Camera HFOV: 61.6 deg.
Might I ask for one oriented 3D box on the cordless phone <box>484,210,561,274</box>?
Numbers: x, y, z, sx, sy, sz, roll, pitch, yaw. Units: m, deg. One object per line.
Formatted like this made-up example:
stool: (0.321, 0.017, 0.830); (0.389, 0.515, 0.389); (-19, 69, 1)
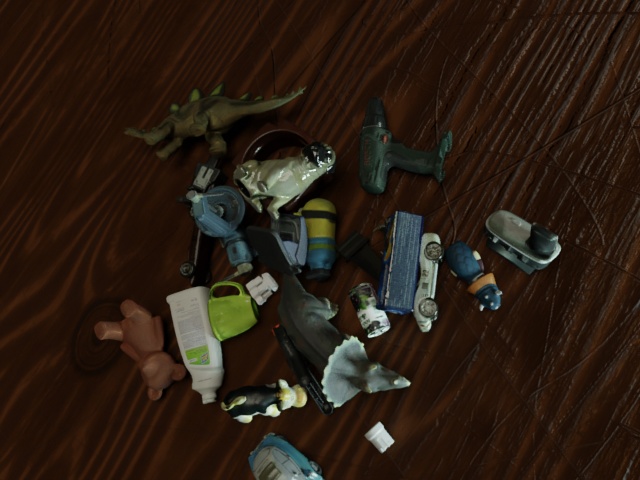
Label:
cordless phone: (0.382, -0.013, 1.020); (0.147, 0.184, 0.088); (39, 91, 23)

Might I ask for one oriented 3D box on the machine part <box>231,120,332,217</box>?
machine part: (-0.087, -0.161, 1.256); (0.202, 0.087, 0.201); (40, 87, 22)

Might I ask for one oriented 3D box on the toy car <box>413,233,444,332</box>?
toy car: (0.219, 0.086, 1.095); (0.056, 0.073, 0.201); (6, 75, 14)

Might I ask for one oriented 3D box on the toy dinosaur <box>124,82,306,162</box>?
toy dinosaur: (-0.266, -0.301, 1.316); (0.472, 0.104, 0.198); (-3, 51, 14)

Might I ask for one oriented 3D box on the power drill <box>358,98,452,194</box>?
power drill: (0.185, -0.212, 1.197); (0.207, 0.086, 0.232); (10, 78, 15)

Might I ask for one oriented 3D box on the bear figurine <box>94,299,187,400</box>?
bear figurine: (-0.394, 0.248, 1.196); (0.120, 0.131, 0.196); (-37, 61, 8)

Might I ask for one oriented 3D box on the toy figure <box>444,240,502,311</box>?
toy figure: (0.313, 0.071, 1.081); (0.058, 0.064, 0.154); (-22, 68, -30)

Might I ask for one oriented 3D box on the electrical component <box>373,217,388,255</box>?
electrical component: (0.163, -0.005, 1.159); (0.078, 0.045, 0.102); (-12, 70, -18)

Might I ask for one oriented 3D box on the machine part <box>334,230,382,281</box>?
machine part: (0.102, 0.043, 1.145); (0.084, 0.039, 0.139); (-37, 74, -27)

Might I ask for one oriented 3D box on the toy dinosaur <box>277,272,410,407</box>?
toy dinosaur: (-0.010, 0.177, 1.070); (0.131, 0.192, 0.405); (-43, 68, -3)

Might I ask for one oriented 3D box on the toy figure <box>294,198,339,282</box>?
toy figure: (0.000, -0.003, 1.183); (0.089, 0.082, 0.180); (-12, 68, 16)

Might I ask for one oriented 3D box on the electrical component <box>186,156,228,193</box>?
electrical component: (-0.272, -0.161, 1.329); (0.075, 0.047, 0.119); (18, 78, 20)

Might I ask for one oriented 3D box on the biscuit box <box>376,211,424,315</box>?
biscuit box: (0.161, 0.047, 1.088); (0.063, 0.059, 0.202); (12, 77, -9)

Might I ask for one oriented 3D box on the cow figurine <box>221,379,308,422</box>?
cow figurine: (-0.114, 0.324, 1.104); (0.167, 0.098, 0.068); (-16, 63, 11)

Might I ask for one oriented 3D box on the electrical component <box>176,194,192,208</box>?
electrical component: (-0.299, -0.092, 1.306); (0.094, 0.063, 0.021); (0, 73, 25)

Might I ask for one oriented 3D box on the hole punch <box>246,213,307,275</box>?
hole punch: (-0.082, 0.004, 1.155); (0.142, 0.115, 0.092); (8, 38, 44)

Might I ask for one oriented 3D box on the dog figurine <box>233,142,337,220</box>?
dog figurine: (-0.077, -0.153, 1.166); (0.190, 0.121, 0.173); (-40, 55, -22)

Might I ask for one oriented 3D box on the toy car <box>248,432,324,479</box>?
toy car: (-0.075, 0.456, 1.049); (0.162, 0.102, 0.109); (42, 87, 21)

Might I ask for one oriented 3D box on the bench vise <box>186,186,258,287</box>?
bench vise: (-0.217, -0.033, 1.168); (0.129, 0.240, 0.223); (-13, 69, 13)

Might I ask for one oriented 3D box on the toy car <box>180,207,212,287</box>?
toy car: (-0.284, 0.013, 1.256); (0.053, 0.089, 0.202); (2, 75, 17)
